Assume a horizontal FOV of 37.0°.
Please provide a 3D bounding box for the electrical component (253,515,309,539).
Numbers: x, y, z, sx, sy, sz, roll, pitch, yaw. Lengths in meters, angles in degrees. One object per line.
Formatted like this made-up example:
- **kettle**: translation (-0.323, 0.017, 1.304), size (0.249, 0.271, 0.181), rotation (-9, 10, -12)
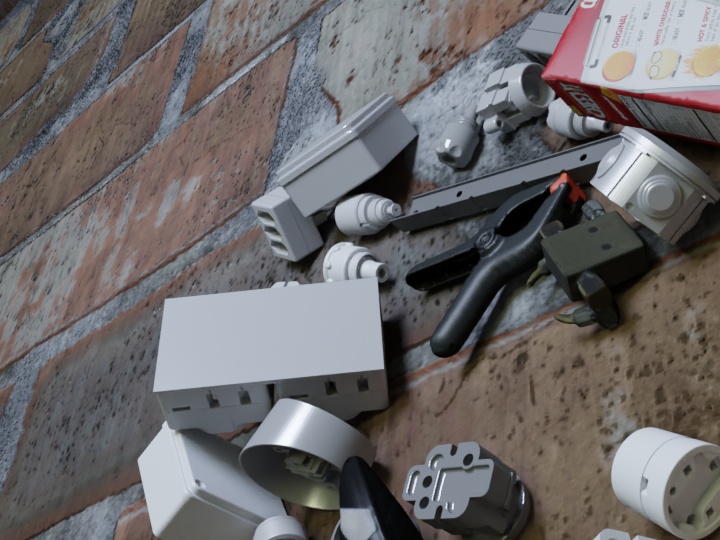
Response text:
- **electrical component**: translation (-0.060, 0.227, 0.846), size (0.045, 0.045, 0.055), rotation (-45, 31, 15)

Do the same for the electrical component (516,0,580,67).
- **electrical component**: translation (0.189, -0.208, 0.937), size (0.076, 0.047, 0.066), rotation (-55, 31, -1)

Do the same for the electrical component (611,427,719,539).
- **electrical component**: translation (0.179, 0.120, 0.618), size (0.055, 0.055, 0.047), rotation (-59, 27, -8)

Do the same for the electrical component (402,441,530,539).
- **electrical component**: translation (0.077, 0.152, 0.722), size (0.078, 0.057, 0.058), rotation (-16, 47, 46)

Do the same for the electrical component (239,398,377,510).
- **electrical component**: translation (-0.039, 0.147, 0.849), size (0.099, 0.099, 0.064), rotation (-4, 50, 52)

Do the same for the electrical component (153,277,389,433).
- **electrical component**: translation (-0.072, 0.073, 0.915), size (0.186, 0.060, 0.105), rotation (-6, 43, 3)

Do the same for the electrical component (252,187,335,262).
- **electrical component**: translation (-0.060, -0.057, 1.118), size (0.077, 0.065, 0.047), rotation (-33, 24, -24)

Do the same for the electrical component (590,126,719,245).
- **electrical component**: translation (0.202, -0.059, 0.740), size (0.051, 0.080, 0.080), rotation (-53, 30, 12)

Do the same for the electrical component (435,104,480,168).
- **electrical component**: translation (0.095, -0.126, 0.997), size (0.035, 0.035, 0.061), rotation (-1, 56, 53)

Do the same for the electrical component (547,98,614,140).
- **electrical component**: translation (0.182, -0.122, 0.874), size (0.035, 0.035, 0.061), rotation (-56, 33, -3)

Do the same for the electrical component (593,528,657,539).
- **electrical component**: translation (0.141, 0.183, 0.592), size (0.058, 0.078, 0.057), rotation (-96, 29, -48)

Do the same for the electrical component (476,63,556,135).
- **electrical component**: translation (0.140, -0.155, 0.954), size (0.055, 0.048, 0.066), rotation (-16, 47, 56)

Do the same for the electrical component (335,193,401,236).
- **electrical component**: translation (0.010, -0.054, 1.035), size (0.078, 0.040, 0.040), rotation (-4, 56, 52)

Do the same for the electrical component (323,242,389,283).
- **electrical component**: translation (0.000, 0.000, 0.993), size (0.062, 0.048, 0.048), rotation (8, 66, 48)

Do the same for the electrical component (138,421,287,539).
- **electrical component**: translation (-0.124, 0.191, 0.909), size (0.056, 0.109, 0.108), rotation (-51, 31, 10)

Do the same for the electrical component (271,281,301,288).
- **electrical component**: translation (-0.059, 0.048, 1.011), size (0.078, 0.057, 0.058), rotation (-3, 57, 53)

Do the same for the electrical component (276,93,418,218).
- **electrical component**: translation (-0.013, -0.115, 1.074), size (0.109, 0.056, 0.108), rotation (-30, 11, 35)
